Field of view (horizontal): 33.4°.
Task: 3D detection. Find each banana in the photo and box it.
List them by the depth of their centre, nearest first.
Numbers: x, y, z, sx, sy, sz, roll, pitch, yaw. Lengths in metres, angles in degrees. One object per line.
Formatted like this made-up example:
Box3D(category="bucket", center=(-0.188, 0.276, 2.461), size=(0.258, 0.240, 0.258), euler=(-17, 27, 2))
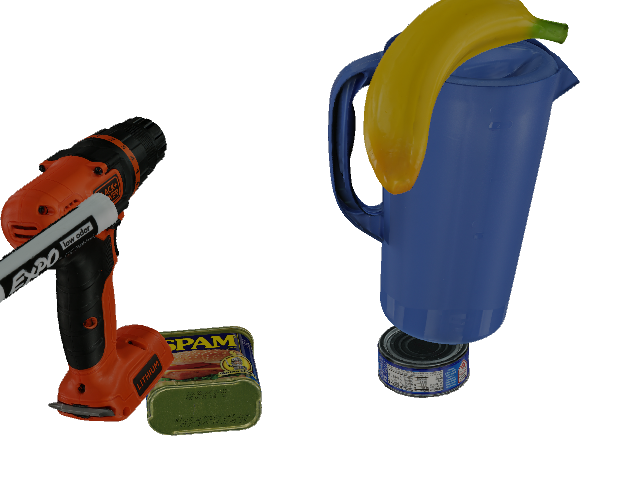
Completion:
Box3D(category="banana", center=(0.070, -0.097, 0.596), size=(0.070, 0.037, 0.197), euler=(29, 50, 22))

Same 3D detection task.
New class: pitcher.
Box3D(category="pitcher", center=(0.098, -0.042, 0.853), size=(0.149, 0.243, 0.144), euler=(24, 36, 32))

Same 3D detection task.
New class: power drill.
Box3D(category="power drill", center=(-0.151, 0.018, 0.761), size=(0.057, 0.188, 0.184), euler=(3, 25, 19))

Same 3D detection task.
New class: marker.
Box3D(category="marker", center=(-0.150, 0.013, 0.534), size=(0.020, 0.020, 0.120), euler=(0, 31, 43))

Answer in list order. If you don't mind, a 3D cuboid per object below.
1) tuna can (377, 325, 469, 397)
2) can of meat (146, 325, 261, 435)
Box3D(category="tuna can", center=(0.096, 0.108, 0.991), size=(0.086, 0.034, 0.086), euler=(-3, 26, 1))
Box3D(category="can of meat", center=(-0.103, 0.122, 0.926), size=(0.102, 0.057, 0.084), euler=(-4, 27, -9))
